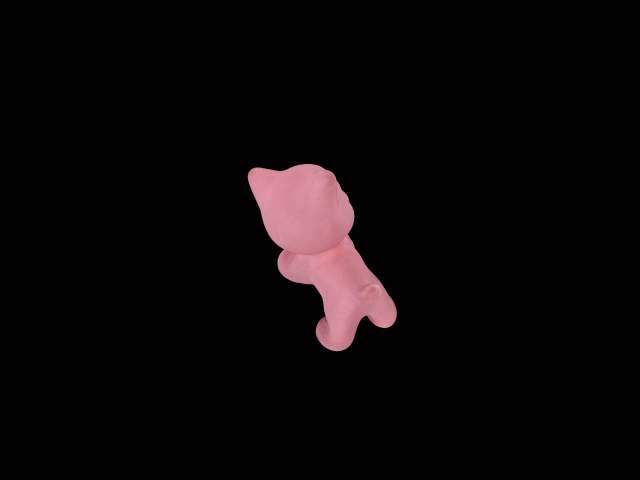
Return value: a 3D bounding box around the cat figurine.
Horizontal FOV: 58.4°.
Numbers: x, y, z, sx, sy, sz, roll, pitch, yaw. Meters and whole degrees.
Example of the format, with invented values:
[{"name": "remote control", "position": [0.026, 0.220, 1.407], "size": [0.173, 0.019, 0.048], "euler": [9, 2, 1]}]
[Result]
[{"name": "cat figurine", "position": [0.004, 0.001, 0.400], "size": [0.067, 0.118, 0.127], "euler": [-30, 67, -14]}]
